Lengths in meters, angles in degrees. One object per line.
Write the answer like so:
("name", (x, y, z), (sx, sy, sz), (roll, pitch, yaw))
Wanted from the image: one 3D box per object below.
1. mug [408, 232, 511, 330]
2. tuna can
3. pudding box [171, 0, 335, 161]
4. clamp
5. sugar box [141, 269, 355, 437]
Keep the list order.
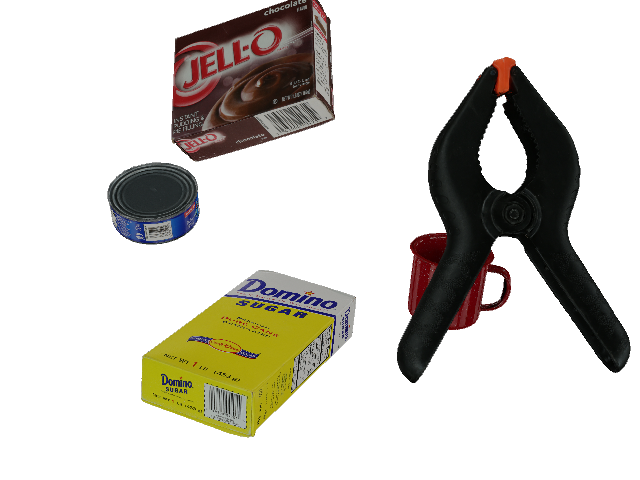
("mug", (0.154, 0.049, 1.193), (0.117, 0.081, 0.093), (7, 24, 4))
("tuna can", (-0.159, -0.035, 1.022), (0.086, 0.034, 0.086), (0, 43, 0))
("pudding box", (-0.047, -0.112, 0.740), (0.114, 0.090, 0.039), (-13, -30, 19))
("clamp", (0.087, -0.005, 0.554), (0.120, 0.171, 0.039), (-11, -5, -11))
("sugar box", (-0.050, 0.080, 0.817), (0.093, 0.048, 0.176), (16, 28, 21))
